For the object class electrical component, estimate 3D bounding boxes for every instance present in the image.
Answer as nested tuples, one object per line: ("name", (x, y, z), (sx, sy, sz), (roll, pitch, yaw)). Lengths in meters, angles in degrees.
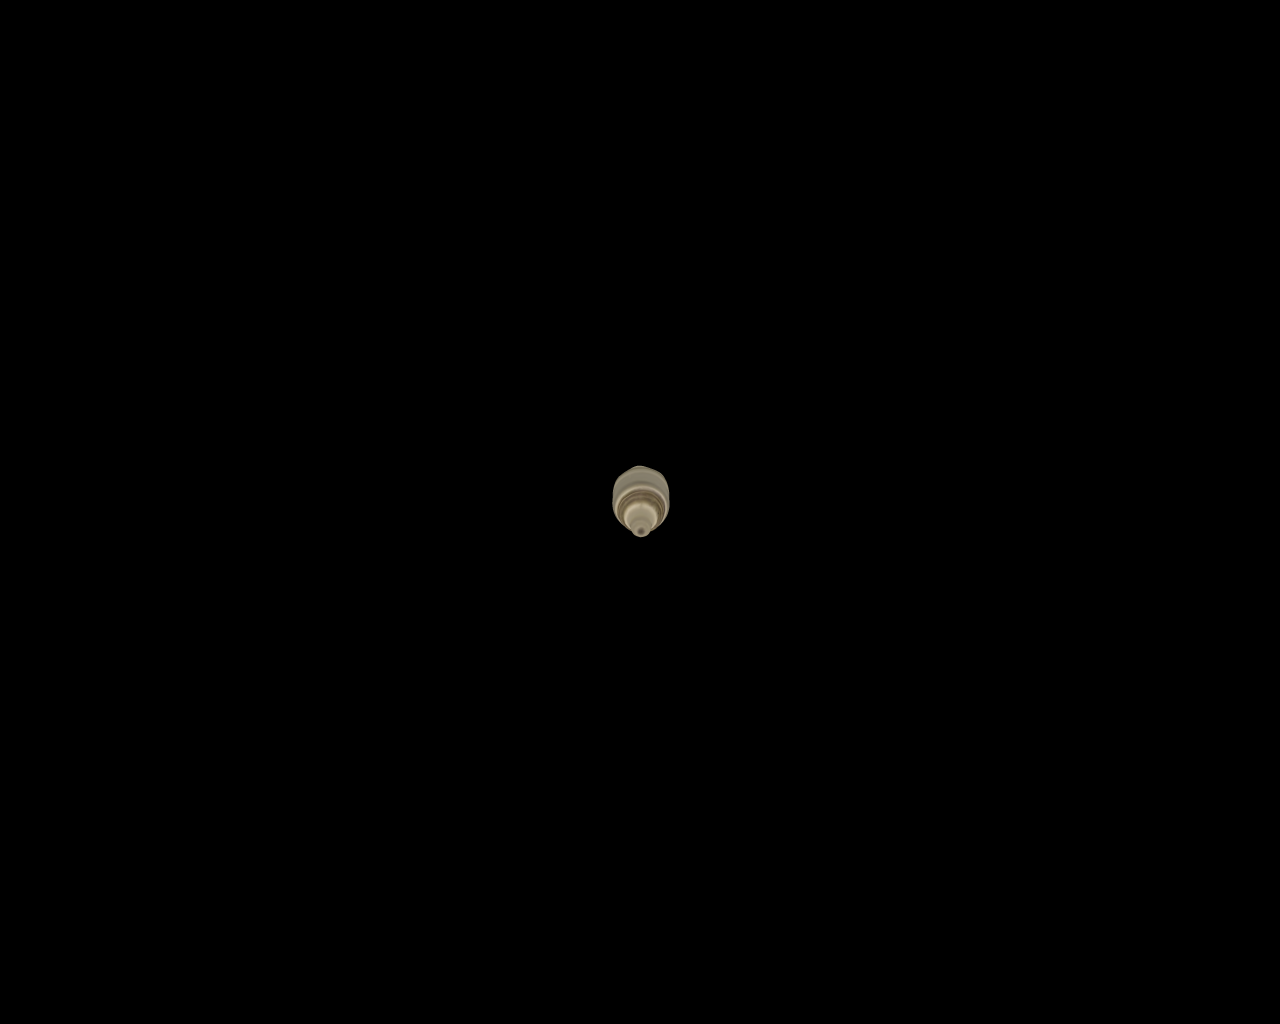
("electrical component", (0.001, -0.003, 0.650), (0.035, 0.035, 0.061), (0, 28, 0))
